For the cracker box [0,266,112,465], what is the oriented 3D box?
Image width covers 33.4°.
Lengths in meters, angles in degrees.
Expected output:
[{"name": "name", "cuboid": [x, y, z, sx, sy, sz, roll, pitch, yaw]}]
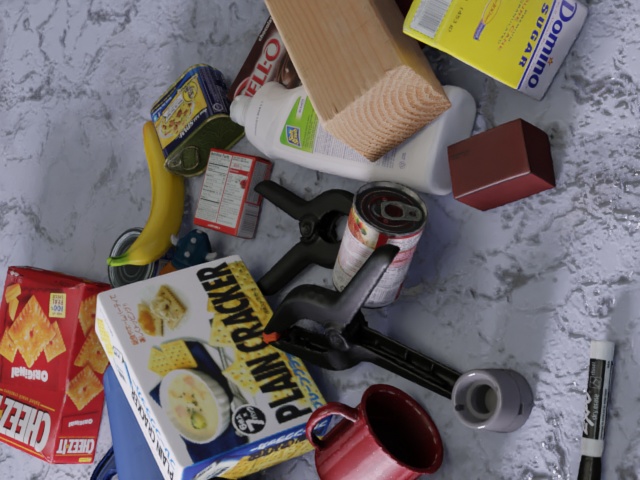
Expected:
[{"name": "cracker box", "cuboid": [-0.328, 0.146, 1.288, 0.164, 0.072, 0.214, 9, 88, 41]}]

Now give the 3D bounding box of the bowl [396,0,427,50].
[{"name": "bowl", "cuboid": [0.065, -0.228, 1.042, 0.162, 0.055, 0.162, -9, 75, 39]}]

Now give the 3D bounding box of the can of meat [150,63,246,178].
[{"name": "can of meat", "cuboid": [-0.139, -0.134, 1.196, 0.102, 0.057, 0.084, -39, 56, 27]}]

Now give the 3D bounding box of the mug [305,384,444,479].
[{"name": "mug", "cuboid": [0.039, 0.183, 0.945, 0.082, 0.117, 0.093, -47, 25, 29]}]

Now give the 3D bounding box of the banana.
[{"name": "banana", "cuboid": [-0.184, -0.046, 1.204, 0.037, 0.069, 0.197, -29, 43, 42]}]

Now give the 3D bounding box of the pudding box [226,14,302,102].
[{"name": "pudding box", "cuboid": [-0.041, -0.173, 1.131, 0.090, 0.039, 0.114, 45, 110, 36]}]

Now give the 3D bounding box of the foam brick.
[{"name": "foam brick", "cuboid": [0.158, -0.065, 0.932, 0.078, 0.051, 0.053, -19, 66, 36]}]

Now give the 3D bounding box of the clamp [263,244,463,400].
[{"name": "clamp", "cuboid": [0.033, 0.087, 0.974, 0.210, 0.036, 0.164, -15, 115, 46]}]

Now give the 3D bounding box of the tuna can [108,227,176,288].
[{"name": "tuna can", "cuboid": [-0.207, 0.029, 1.234, 0.086, 0.033, 0.086, -10, 75, 39]}]

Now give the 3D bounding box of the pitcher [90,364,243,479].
[{"name": "pitcher", "cuboid": [-0.156, 0.235, 1.084, 0.145, 0.149, 0.243, -54, 46, 44]}]

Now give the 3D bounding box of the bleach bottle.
[{"name": "bleach bottle", "cuboid": [0.019, -0.114, 1.028, 0.251, 0.068, 0.102, 16, 91, 33]}]

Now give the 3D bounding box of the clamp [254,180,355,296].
[{"name": "clamp", "cuboid": [-0.007, 0.001, 1.069, 0.172, 0.039, 0.120, 5, 95, 44]}]

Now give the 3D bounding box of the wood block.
[{"name": "wood block", "cuboid": [0.024, -0.185, 0.956, 0.091, 0.090, 0.206, -35, 57, 20]}]

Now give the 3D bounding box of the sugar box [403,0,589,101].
[{"name": "sugar box", "cuboid": [0.150, -0.183, 0.881, 0.048, 0.175, 0.093, 38, 106, 40]}]

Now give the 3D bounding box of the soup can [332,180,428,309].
[{"name": "soup can", "cuboid": [0.053, 0.006, 0.970, 0.068, 0.068, 0.102, 55, 146, 33]}]

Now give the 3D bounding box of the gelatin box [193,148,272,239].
[{"name": "gelatin box", "cuboid": [-0.095, -0.051, 1.159, 0.073, 0.030, 0.089, 15, 91, 42]}]

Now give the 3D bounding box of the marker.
[{"name": "marker", "cuboid": [0.221, 0.141, 0.858, 0.020, 0.020, 0.121, 3, 83, 40]}]

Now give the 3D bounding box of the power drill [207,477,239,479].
[{"name": "power drill", "cuboid": [-0.047, 0.308, 0.962, 0.057, 0.184, 0.188, -112, 41, -70]}]
